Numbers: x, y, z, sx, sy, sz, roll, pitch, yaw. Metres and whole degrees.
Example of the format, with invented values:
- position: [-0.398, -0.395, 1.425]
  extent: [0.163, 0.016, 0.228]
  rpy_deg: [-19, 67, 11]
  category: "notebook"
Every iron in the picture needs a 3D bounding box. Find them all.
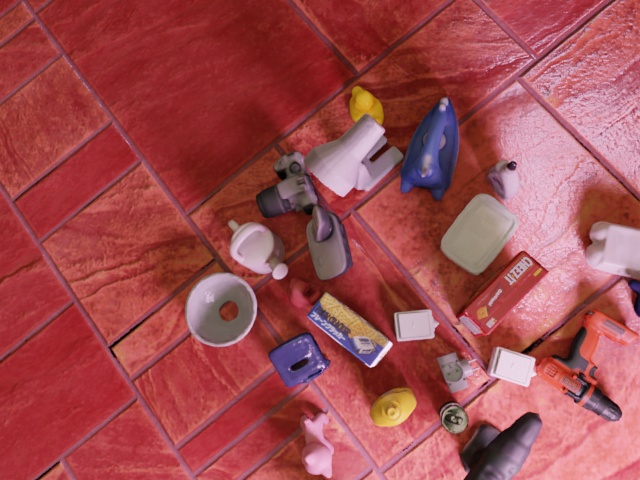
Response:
- position: [0.256, -0.228, 1.276]
  extent: [0.118, 0.141, 0.258]
  rpy_deg: [14, 81, 11]
  category: "iron"

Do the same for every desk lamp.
- position: [0.075, -0.183, 1.257]
  extent: [0.203, 0.214, 0.118]
  rpy_deg: [-43, 76, -1]
  category: "desk lamp"

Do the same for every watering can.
- position: [-0.138, 0.015, 1.259]
  extent: [0.172, 0.194, 0.101]
  rpy_deg: [21, 83, 12]
  category: "watering can"

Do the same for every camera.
- position: [-0.083, -0.119, 1.325]
  extent: [0.136, 0.101, 0.143]
  rpy_deg: [-21, 77, 4]
  category: "camera"

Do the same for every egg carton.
- position: [0.641, 0.023, 1.208]
  extent: [0.150, 0.069, 0.107]
  rpy_deg: [12, 81, 10]
  category: "egg carton"

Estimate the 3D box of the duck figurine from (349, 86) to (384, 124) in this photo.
- position: [0.107, -0.315, 1.344]
  extent: [0.077, 0.086, 0.104]
  rpy_deg: [-32, 76, 1]
  category: "duck figurine"

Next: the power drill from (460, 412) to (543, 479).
- position: [0.334, 0.419, 1.104]
  extent: [0.075, 0.208, 0.230]
  rpy_deg: [35, 86, 13]
  category: "power drill"

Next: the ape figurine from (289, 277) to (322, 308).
- position: [-0.040, 0.114, 1.278]
  extent: [0.076, 0.092, 0.077]
  rpy_deg: [-38, 76, 0]
  category: "ape figurine"

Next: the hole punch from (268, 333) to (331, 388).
- position: [-0.044, 0.262, 1.250]
  extent: [0.108, 0.091, 0.101]
  rpy_deg: [-29, 76, 2]
  category: "hole punch"

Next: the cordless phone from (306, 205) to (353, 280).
- position: [0.011, 0.004, 1.244]
  extent: [0.094, 0.185, 0.147]
  rpy_deg: [-18, 77, 5]
  category: "cordless phone"

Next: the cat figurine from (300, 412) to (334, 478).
- position: [-0.011, 0.432, 1.198]
  extent: [0.067, 0.118, 0.128]
  rpy_deg: [-16, 77, 5]
  category: "cat figurine"

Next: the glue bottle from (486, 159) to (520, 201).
- position: [0.397, -0.138, 1.222]
  extent: [0.037, 0.173, 0.078]
  rpy_deg: [-37, 76, 0]
  category: "glue bottle"

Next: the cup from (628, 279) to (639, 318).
- position: [0.671, 0.127, 1.170]
  extent: [0.117, 0.095, 0.092]
  rpy_deg: [40, 87, 14]
  category: "cup"

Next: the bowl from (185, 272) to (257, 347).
- position: [-0.216, 0.160, 1.303]
  extent: [0.167, 0.075, 0.167]
  rpy_deg: [-2, 79, 8]
  category: "bowl"
